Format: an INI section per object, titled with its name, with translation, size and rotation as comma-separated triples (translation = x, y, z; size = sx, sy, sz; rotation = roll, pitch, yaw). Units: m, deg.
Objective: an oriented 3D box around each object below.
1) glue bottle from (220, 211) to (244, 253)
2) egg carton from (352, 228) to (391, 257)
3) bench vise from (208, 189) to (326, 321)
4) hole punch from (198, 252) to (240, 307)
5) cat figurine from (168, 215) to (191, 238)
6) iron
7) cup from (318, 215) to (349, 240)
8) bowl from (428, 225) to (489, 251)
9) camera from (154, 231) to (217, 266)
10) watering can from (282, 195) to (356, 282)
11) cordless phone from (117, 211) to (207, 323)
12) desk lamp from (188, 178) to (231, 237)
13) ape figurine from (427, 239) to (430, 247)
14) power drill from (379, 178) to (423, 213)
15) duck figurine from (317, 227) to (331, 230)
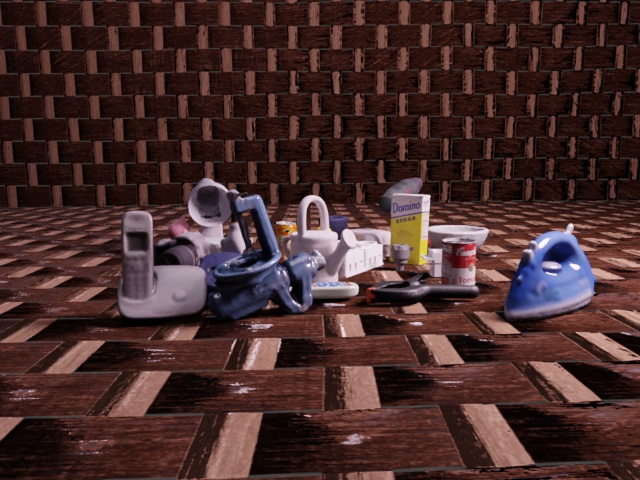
[glue bottle]
translation = -0.167, 0.023, 1.138
size = 0.078, 0.173, 0.037
rotation = 1, 9, 14
[egg carton]
translation = 0.134, 0.008, 1.587
size = 0.107, 0.069, 0.149
rotation = -6, 10, -35
[bench vise]
translation = -0.097, 0.020, 0.992
size = 0.208, 0.220, 0.121
rotation = -9, 12, -43
[hole punch]
translation = -0.182, 0.074, 1.075
size = 0.108, 0.091, 0.101
rotation = 1, 8, 10
[cat figurine]
translation = -0.380, -0.009, 1.571
size = 0.067, 0.118, 0.127
rotation = -4, 9, -21
[iron]
translation = 0.400, 0.051, 1.018
size = 0.118, 0.141, 0.259
rotation = 7, 11, 43
[cup]
translation = 0.047, -0.025, 1.730
size = 0.091, 0.095, 0.118
rotation = 6, 11, 39
[bowl]
translation = 0.377, 0.004, 1.579
size = 0.167, 0.075, 0.167
rotation = -1, 8, 0
[camera]
translation = -0.327, 0.035, 1.321
size = 0.143, 0.101, 0.137
rotation = 2, 9, 16
[watering can]
translation = -0.005, 0.006, 1.177
size = 0.172, 0.194, 0.101
rotation = 2, 9, 15
[cordless phone]
translation = -0.267, 0.043, 0.968
size = 0.148, 0.185, 0.094
rotation = -3, 9, -13
[desk lamp]
translation = -0.315, -0.066, 1.627
size = 0.118, 0.213, 0.203
rotation = -3, 9, -15
[ape figurine]
translation = 0.300, -0.025, 1.728
size = 0.078, 0.092, 0.076
rotation = -3, 9, -16
[power drill]
translation = 0.239, -0.072, 1.648
size = 0.075, 0.208, 0.230
rotation = 4, 10, 30
[duck figurine]
translation = 0.014, 0.006, 1.554
size = 0.078, 0.086, 0.104
rotation = -8, 11, -42
